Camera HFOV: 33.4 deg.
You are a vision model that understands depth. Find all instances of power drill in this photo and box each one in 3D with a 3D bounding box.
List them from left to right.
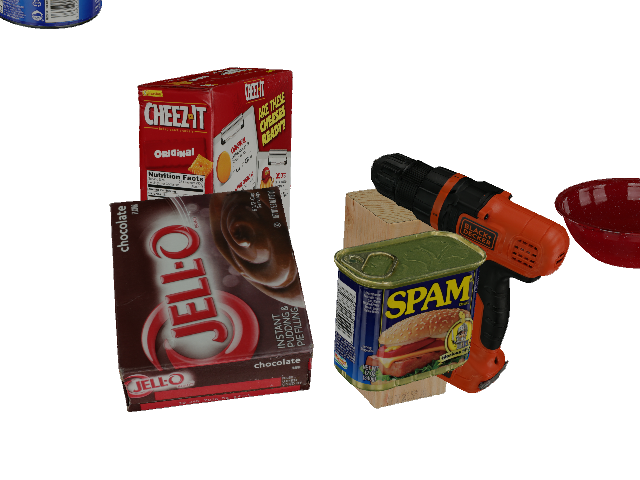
[{"bbox_3d":[0.112,0.029,0.935,0.185,0.188,0.057,29,41,26],"label":"power drill"}]

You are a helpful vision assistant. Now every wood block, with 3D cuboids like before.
[{"bbox_3d":[0.080,0.056,1.103,0.090,0.206,0.091,-9,25,-24],"label":"wood block"}]

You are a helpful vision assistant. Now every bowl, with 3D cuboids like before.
[{"bbox_3d":[0.325,-0.014,1.109,0.162,0.055,0.162,-3,23,1],"label":"bowl"}]

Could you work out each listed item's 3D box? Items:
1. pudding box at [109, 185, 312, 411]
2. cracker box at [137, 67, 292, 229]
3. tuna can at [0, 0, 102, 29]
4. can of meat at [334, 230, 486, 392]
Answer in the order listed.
[{"bbox_3d":[-0.057,0.026,0.532,0.090,0.039,0.113,-6,46,-9],"label":"pudding box"},{"bbox_3d":[-0.083,-0.027,0.865,0.072,0.214,0.164,6,15,18],"label":"cracker box"},{"bbox_3d":[-0.208,-0.193,0.807,0.086,0.034,0.086,6,36,-4],"label":"tuna can"},{"bbox_3d":[0.058,0.047,0.725,0.101,0.084,0.058,-11,28,-29],"label":"can of meat"}]
